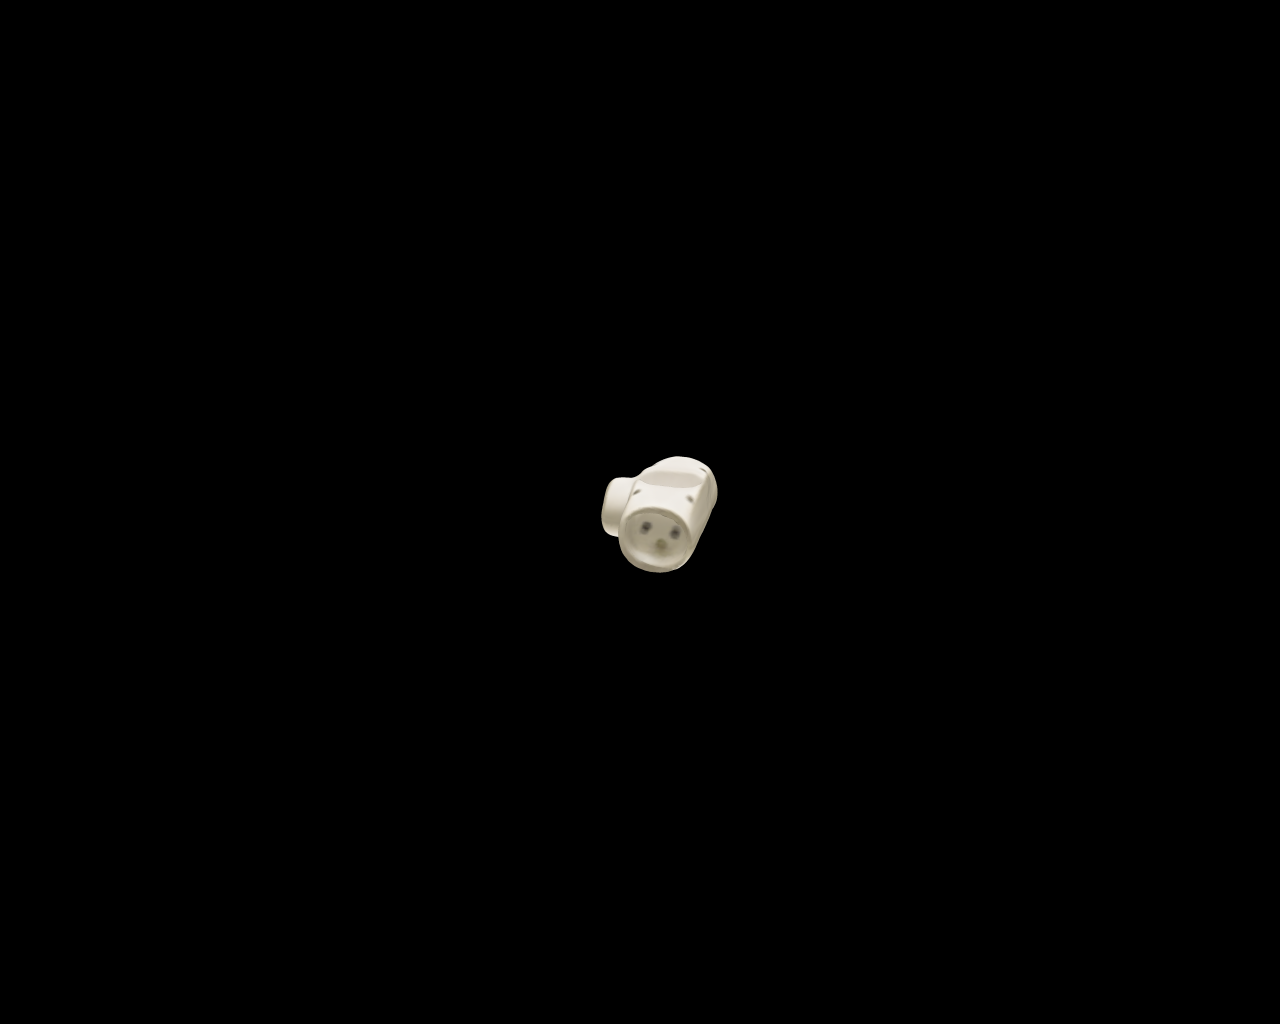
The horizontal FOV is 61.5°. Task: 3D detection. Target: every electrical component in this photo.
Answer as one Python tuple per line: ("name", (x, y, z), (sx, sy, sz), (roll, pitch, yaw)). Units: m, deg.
("electrical component", (0.001, -0.003, 0.650), (0.079, 0.043, 0.077), (7, 27, 14))
